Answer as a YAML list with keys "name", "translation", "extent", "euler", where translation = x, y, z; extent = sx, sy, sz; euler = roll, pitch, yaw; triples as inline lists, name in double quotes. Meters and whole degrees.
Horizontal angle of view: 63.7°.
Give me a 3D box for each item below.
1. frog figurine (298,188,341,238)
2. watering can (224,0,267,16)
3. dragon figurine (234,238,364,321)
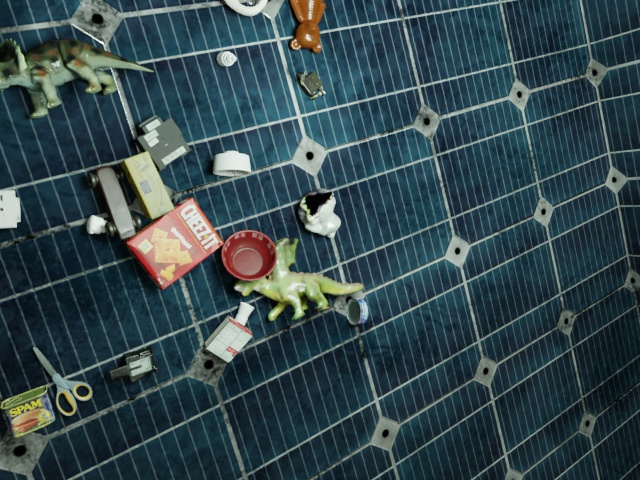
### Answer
- name: "frog figurine"
  translation: [0.005, -0.082, 1.635]
  extent: [0.139, 0.123, 0.156]
  euler: [-68, 153, -19]
- name: "watering can"
  translation: [-0.255, -0.818, 1.470]
  extent: [0.225, 0.104, 0.346]
  euler: [-10, 96, -27]
- name: "dragon figurine"
  translation: [-0.070, 0.108, 1.585]
  extent: [0.413, 0.121, 0.243]
  euler: [-18, 91, -27]
